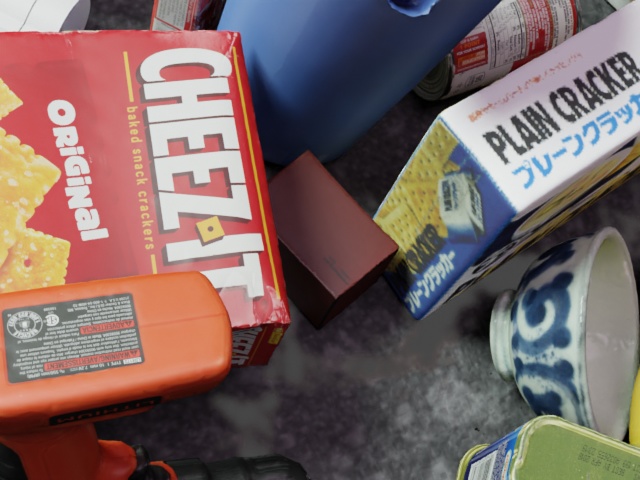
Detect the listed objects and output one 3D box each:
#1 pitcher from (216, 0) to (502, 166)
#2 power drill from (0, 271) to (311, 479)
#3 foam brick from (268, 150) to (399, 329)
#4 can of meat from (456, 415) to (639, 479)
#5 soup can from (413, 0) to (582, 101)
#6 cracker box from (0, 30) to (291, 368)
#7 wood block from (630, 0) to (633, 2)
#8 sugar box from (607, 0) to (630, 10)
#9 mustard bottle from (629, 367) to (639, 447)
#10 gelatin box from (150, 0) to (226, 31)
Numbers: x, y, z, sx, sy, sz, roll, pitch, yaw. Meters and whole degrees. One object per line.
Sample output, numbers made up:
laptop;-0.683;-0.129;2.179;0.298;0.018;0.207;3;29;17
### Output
pitcher;0.021;-0.143;0.563;0.149;0.243;0.145;-29;82;-28
power drill;-0.082;0.094;0.474;0.184;0.188;0.057;-8;50;-17
foam brick;-0.004;0.001;0.607;0.053;0.051;0.078;-38;80;-24
can of meat;0.132;0.138;0.564;0.102;0.084;0.057;21;64;-4
soup can;0.106;-0.134;0.684;0.102;0.069;0.068;-20;74;-21
cracker box;-0.133;-0.016;0.508;0.213;0.072;0.164;-4;68;-17
wood block;0.278;-0.121;0.671;0.091;0.090;0.206;-30;91;-1
sugar box;0.198;-0.245;0.768;0.093;0.048;0.176;-40;85;-25
mustard bottle;0.234;0.048;0.639;0.096;0.058;0.191;26;60;-24
gelatin box;-0.069;-0.155;0.636;0.030;0.089;0.073;31;63;0
